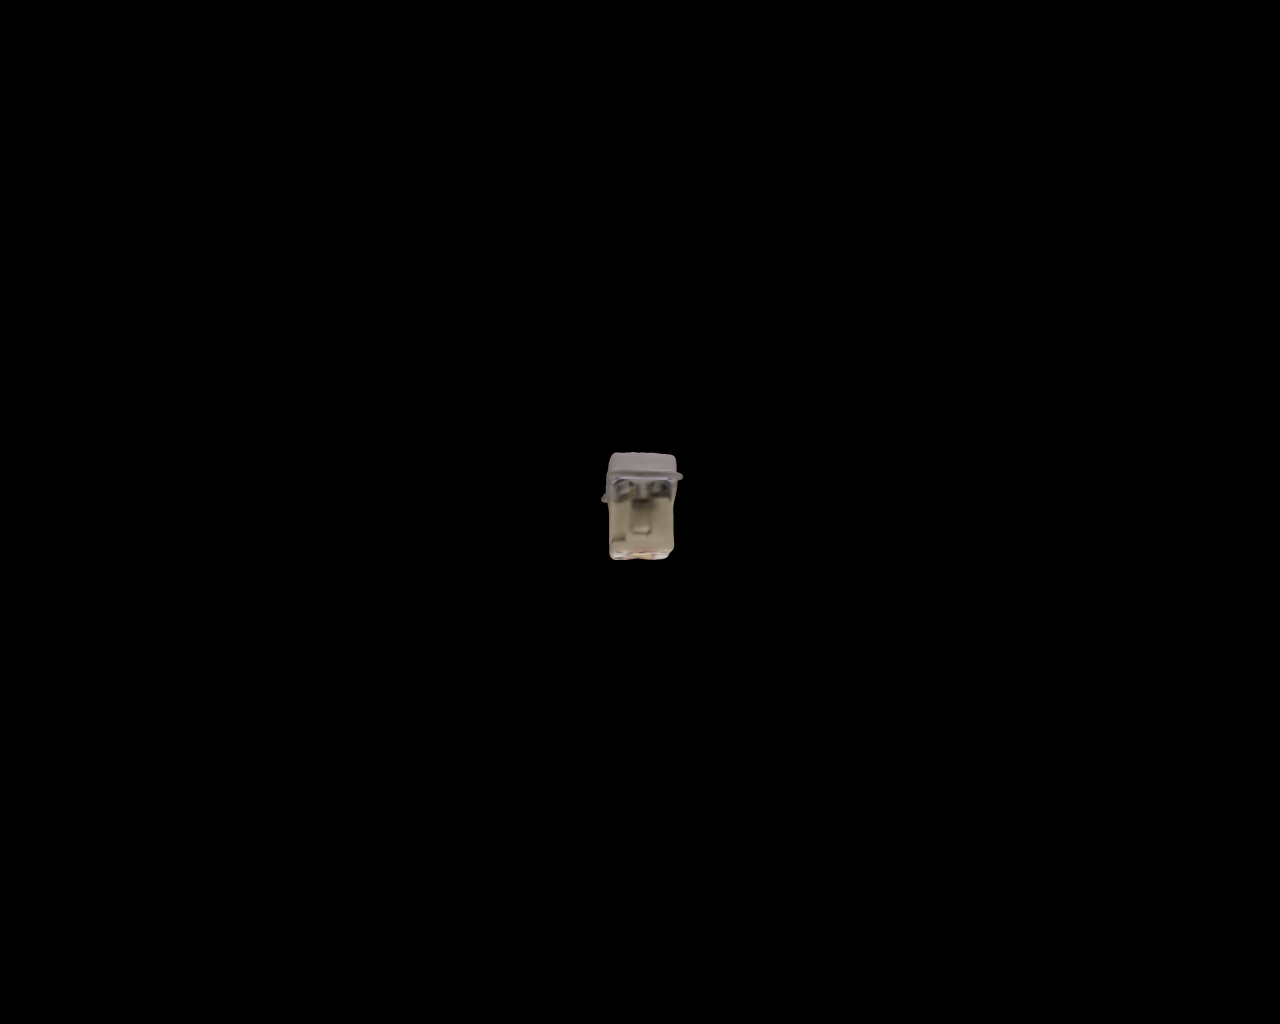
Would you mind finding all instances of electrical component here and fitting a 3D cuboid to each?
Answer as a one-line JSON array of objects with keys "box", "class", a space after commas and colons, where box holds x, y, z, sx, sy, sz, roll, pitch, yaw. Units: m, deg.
[{"box": [0.001, -0.003, 0.650, 0.042, 0.064, 0.081, 1, -11, -4], "class": "electrical component"}]
